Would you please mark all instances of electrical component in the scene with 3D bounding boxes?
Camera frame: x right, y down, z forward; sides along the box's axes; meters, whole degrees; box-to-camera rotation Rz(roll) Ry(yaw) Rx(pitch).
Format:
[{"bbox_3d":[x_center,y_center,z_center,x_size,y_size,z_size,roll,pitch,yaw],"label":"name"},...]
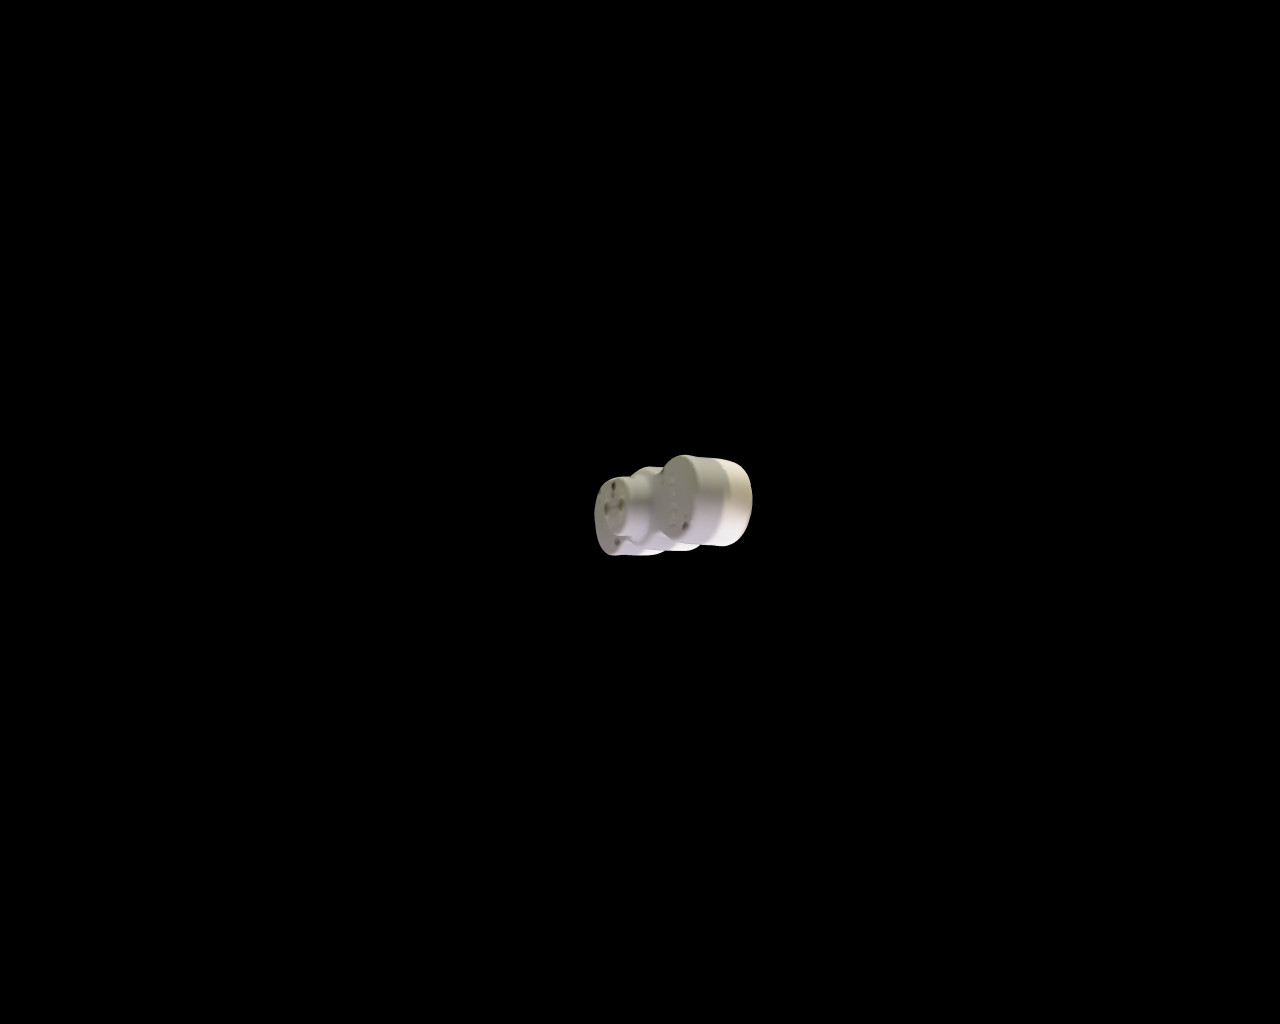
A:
[{"bbox_3d":[0.001,-0.003,0.650,0.074,0.052,0.138,4,-8,-27],"label":"electrical component"}]
